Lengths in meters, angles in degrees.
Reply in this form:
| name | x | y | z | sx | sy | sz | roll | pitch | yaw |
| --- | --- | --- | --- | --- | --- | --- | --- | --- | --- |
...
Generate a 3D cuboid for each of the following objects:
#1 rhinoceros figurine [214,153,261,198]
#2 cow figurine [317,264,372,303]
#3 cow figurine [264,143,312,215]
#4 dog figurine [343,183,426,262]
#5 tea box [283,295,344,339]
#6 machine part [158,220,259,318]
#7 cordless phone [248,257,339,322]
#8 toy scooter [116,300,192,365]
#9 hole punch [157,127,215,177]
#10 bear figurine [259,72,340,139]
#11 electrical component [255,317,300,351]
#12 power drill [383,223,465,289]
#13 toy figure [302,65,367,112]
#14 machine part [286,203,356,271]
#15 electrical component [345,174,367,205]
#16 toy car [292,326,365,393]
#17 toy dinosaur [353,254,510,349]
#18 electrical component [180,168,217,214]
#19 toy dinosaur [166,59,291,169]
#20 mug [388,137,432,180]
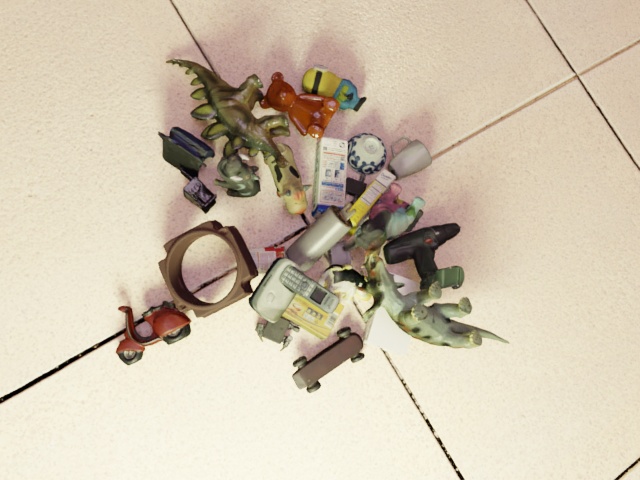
| name | x | y | z | sx | sy | sz | roll | pitch | yaw |
| --- | --- | --- | --- | --- | --- | --- | --- | --- | --- |
| rhinoceros figurine | -0.198 | -0.153 | 1.319 | 0.112 | 0.190 | 0.073 | 17 | 78 | 12 |
| cow figurine | 0.076 | 0.104 | 1.339 | 0.167 | 0.068 | 0.098 | 10 | 115 | -41 |
| cow figurine | -0.080 | -0.156 | 1.370 | 0.085 | 0.127 | 0.195 | -18 | 80 | -11 |
| dog figurine | 0.158 | -0.029 | 1.364 | 0.108 | 0.191 | 0.219 | 39 | 78 | 15 |
| tea box | -0.038 | 0.165 | 1.338 | 0.170 | 0.068 | 0.098 | 32 | 73 | -1 |
| machine part | -0.265 | 0.068 | 1.272 | 0.201 | 0.087 | 0.201 | -27 | 85 | 7 |
| cordless phone | -0.060 | 0.142 | 1.257 | 0.184 | 0.088 | 0.146 | 32 | 74 | 2 |
| toy scooter | -0.402 | 0.197 | 1.260 | 0.184 | 0.075 | 0.135 | -25 | 83 | -10 |
| hole punch | -0.327 | -0.230 | 1.349 | 0.142 | 0.115 | 0.092 | 36 | 66 | -2 |
| bear figurine | -0.059 | -0.358 | 1.418 | 0.196 | 0.132 | 0.120 | 32 | 93 | -9 |
| electrical component | -0.108 | 0.226 | 1.324 | 0.102 | 0.045 | 0.078 | 30 | 76 | -3 |
| power drill | 0.292 | 0.038 | 1.379 | 0.232 | 0.085 | 0.207 | -14 | 43 | -7 |
| toy figure | 0.037 | -0.410 | 1.472 | 0.180 | 0.082 | 0.089 | 32 | 72 | -5 |
| machine part | -0.003 | -0.004 | 1.331 | 0.079 | 0.079 | 0.243 | 46 | 111 | 1 |
| electrical component | 0.091 | -0.141 | 1.454 | 0.063 | 0.021 | 0.094 | 21 | 76 | -6 |
| toy car | 0.020 | 0.296 | 1.330 | 0.202 | 0.053 | 0.089 | -31 | 96 | -19 |
| toy dinosaur | 0.253 | 0.189 | 1.291 | 0.404 | 0.192 | 0.131 | 34 | 62 | -23 |
| electrical component | -0.315 | -0.125 | 1.344 | 0.119 | 0.075 | 0.048 | 41 | 73 | -5 |
| toy dinosaur | -0.226 | -0.333 | 1.360 | 0.198 | 0.105 | 0.472 | -32 | 66 | -11 |
| mug | 0.234 | -0.223 | 1.471 | 0.107 | 0.081 | 0.109 | -35 | 92 | -7 |
